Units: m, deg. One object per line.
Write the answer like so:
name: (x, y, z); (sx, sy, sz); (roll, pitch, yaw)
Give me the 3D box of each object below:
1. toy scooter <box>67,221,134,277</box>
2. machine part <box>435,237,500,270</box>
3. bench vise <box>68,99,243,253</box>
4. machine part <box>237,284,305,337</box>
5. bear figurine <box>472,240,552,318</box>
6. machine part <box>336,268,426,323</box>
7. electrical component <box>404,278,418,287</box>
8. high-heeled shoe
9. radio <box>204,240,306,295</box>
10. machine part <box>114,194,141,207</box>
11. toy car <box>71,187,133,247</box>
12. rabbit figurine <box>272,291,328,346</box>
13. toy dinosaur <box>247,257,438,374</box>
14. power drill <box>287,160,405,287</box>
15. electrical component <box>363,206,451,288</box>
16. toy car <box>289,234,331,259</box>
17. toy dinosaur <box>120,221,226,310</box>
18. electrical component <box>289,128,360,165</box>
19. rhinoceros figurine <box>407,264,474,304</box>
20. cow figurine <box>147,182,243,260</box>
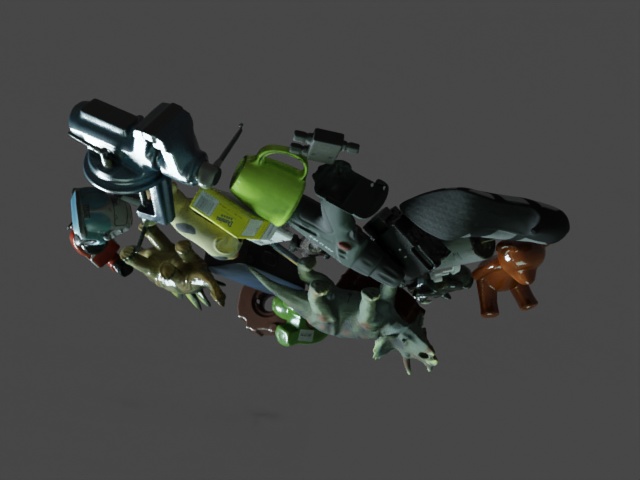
toy scooter: (-0.512, 0.010, 1.222); (0.135, 0.075, 0.183); (27, 158, 34)
machine part: (0.223, 0.013, 0.968); (0.079, 0.079, 0.243); (22, 156, -34)
bench vise: (-0.235, -0.094, 0.756); (0.224, 0.129, 0.240); (15, 142, 2)
machine part: (-0.124, 0.159, 1.360); (0.180, 0.179, 0.056); (1, 155, 17)
bear figurine: (0.363, 0.063, 0.993); (0.120, 0.132, 0.195); (-11, 166, -7)
machine part: (0.133, 0.144, 1.235); (0.201, 0.087, 0.201); (36, 166, 10)
electrical component: (0.179, 0.061, 1.118); (0.048, 0.075, 0.119); (1, 155, 18)
high-heeled shoe: (0.265, -0.042, 0.863); (0.249, 0.086, 0.145); (16, -162, 29)
radio: (-0.141, 0.060, 1.235); (0.131, 0.073, 0.229); (-12, 154, 40)
machine part: (-0.315, -0.067, 1.003); (0.139, 0.039, 0.084); (19, 162, -32)
toy car: (-0.411, -0.040, 1.023); (0.103, 0.109, 0.161); (-5, 172, -15)
rabbit figurine: (-0.040, 0.157, 1.233); (0.159, 0.121, 0.170); (0, -168, -28)
toy dinosaur: (0.052, 0.145, 1.080); (0.405, 0.131, 0.191); (11, 124, 22)
power drill: (0.053, -0.025, 0.855); (0.232, 0.086, 0.207); (31, 161, 11)
electrical component: (0.139, 0.007, 0.928); (0.134, 0.058, 0.115); (47, 145, 2)
toy car: (-0.002, -0.003, 1.046); (0.089, 0.053, 0.202); (15, 160, -11)
toy dinosaur: (-0.326, 0.057, 1.148); (0.472, 0.105, 0.198); (24, 156, 43)
electrical component: (0.006, -0.128, 0.747); (0.094, 0.021, 0.063); (10, 160, -8)
rhinoceros figurine: (0.259, 0.092, 1.190); (0.112, 0.073, 0.190); (6, 161, -25)
cow figurine: (-0.223, -0.035, 0.935); (0.195, 0.085, 0.127); (35, -176, -2)
